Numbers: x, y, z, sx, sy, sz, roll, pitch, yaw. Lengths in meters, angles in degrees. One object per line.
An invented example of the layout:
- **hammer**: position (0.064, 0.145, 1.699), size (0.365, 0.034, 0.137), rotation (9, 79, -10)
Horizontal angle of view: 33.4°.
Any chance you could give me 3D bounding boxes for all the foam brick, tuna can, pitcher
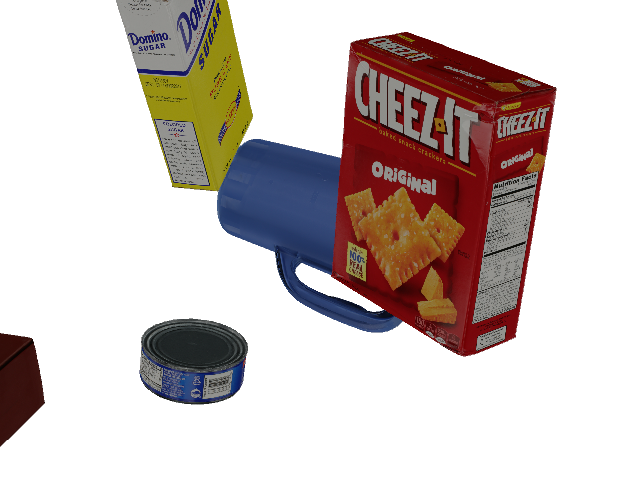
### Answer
- **foam brick**: position (-0.225, 0.101, 0.690), size (0.053, 0.051, 0.078), rotation (6, 29, 22)
- **tuna can**: position (-0.103, 0.097, 0.862), size (0.086, 0.034, 0.086), rotation (7, 22, -3)
- **pitcher**: position (0.015, -0.015, 1.099), size (0.243, 0.145, 0.149), rotation (18, 24, 21)

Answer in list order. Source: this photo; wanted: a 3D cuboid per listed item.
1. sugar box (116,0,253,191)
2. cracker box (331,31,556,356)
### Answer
- **sugar box**: position (-0.094, -0.131, 0.779), size (0.048, 0.093, 0.176), rotation (8, -41, 13)
- **cracker box**: position (0.088, -0.038, 0.846), size (0.071, 0.214, 0.164), rotation (-17, 34, -35)
